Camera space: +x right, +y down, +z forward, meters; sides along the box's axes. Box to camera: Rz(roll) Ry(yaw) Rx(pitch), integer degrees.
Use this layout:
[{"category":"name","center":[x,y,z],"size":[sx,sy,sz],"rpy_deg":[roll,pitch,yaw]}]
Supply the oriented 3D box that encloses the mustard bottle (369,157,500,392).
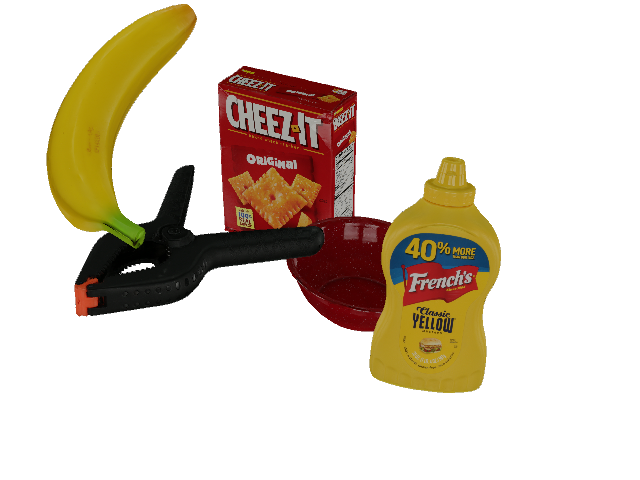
[{"category":"mustard bottle","center":[0.096,0.027,0.870],"size":[0.096,0.192,0.058],"rpy_deg":[7,18,6]}]

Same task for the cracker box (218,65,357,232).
[{"category":"cracker box","center":[-0.042,-0.094,1.338],"size":[0.164,0.214,0.072],"rpy_deg":[17,36,24]}]

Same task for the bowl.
[{"category":"bowl","center":[0.043,0.041,1.068],"size":[0.162,0.055,0.162],"rpy_deg":[5,35,-4]}]

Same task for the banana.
[{"category":"banana","center":[-0.123,-0.075,0.645],"size":[0.069,0.197,0.037],"rpy_deg":[10,-36,-5]}]

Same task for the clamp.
[{"category":"clamp","center":[-0.124,0.001,0.879],"size":[0.209,0.036,0.165],"rpy_deg":[-26,43,-38]}]
